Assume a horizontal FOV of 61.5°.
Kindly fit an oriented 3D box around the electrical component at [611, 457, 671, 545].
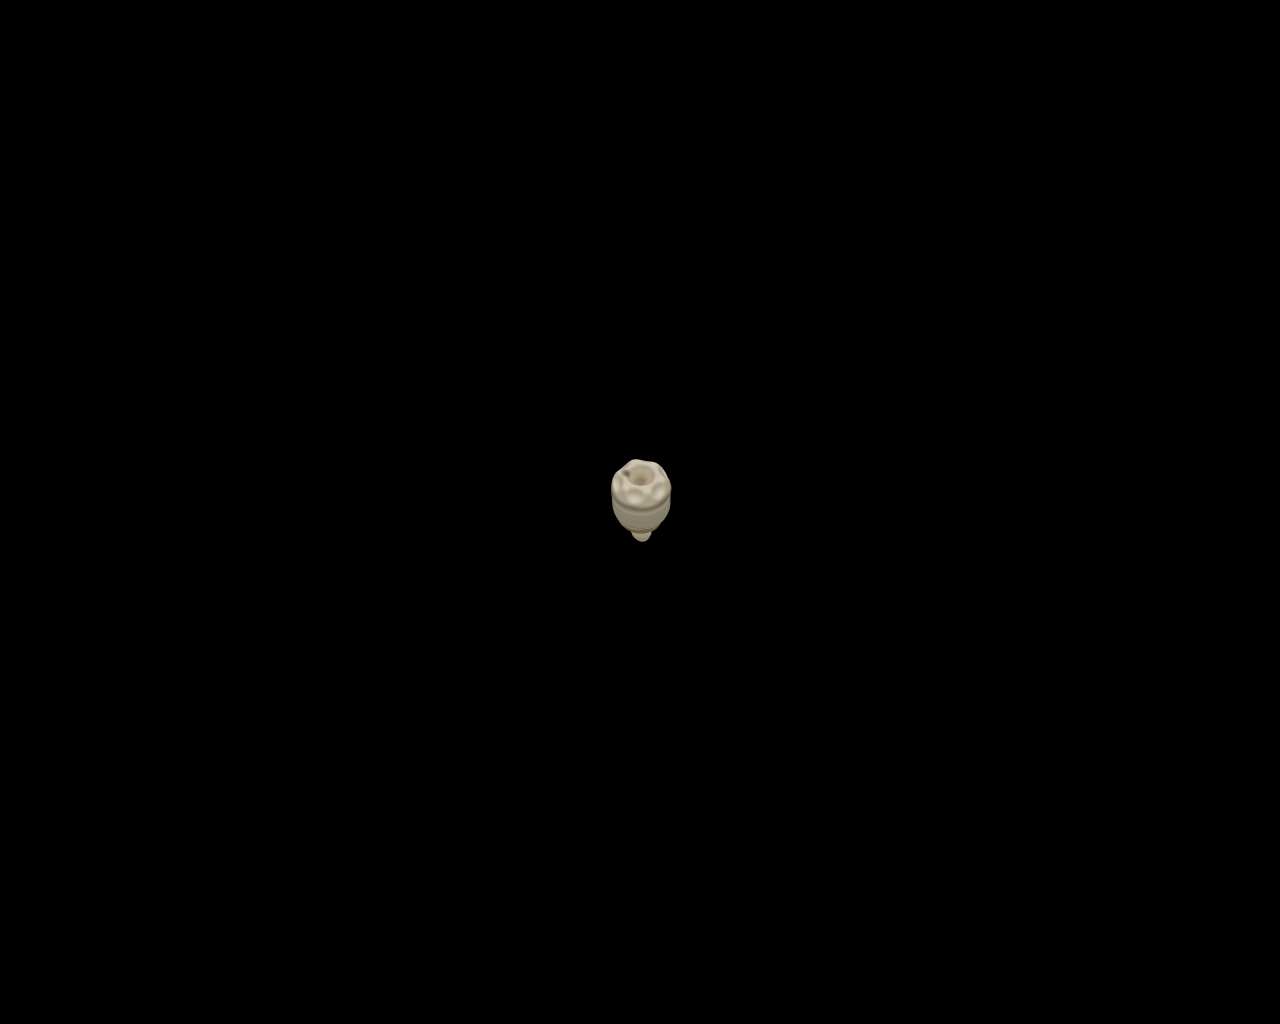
[{"bbox_3d":[0.001,-0.003,0.650,0.035,0.035,0.061,0,-39,0],"label":"electrical component"}]
